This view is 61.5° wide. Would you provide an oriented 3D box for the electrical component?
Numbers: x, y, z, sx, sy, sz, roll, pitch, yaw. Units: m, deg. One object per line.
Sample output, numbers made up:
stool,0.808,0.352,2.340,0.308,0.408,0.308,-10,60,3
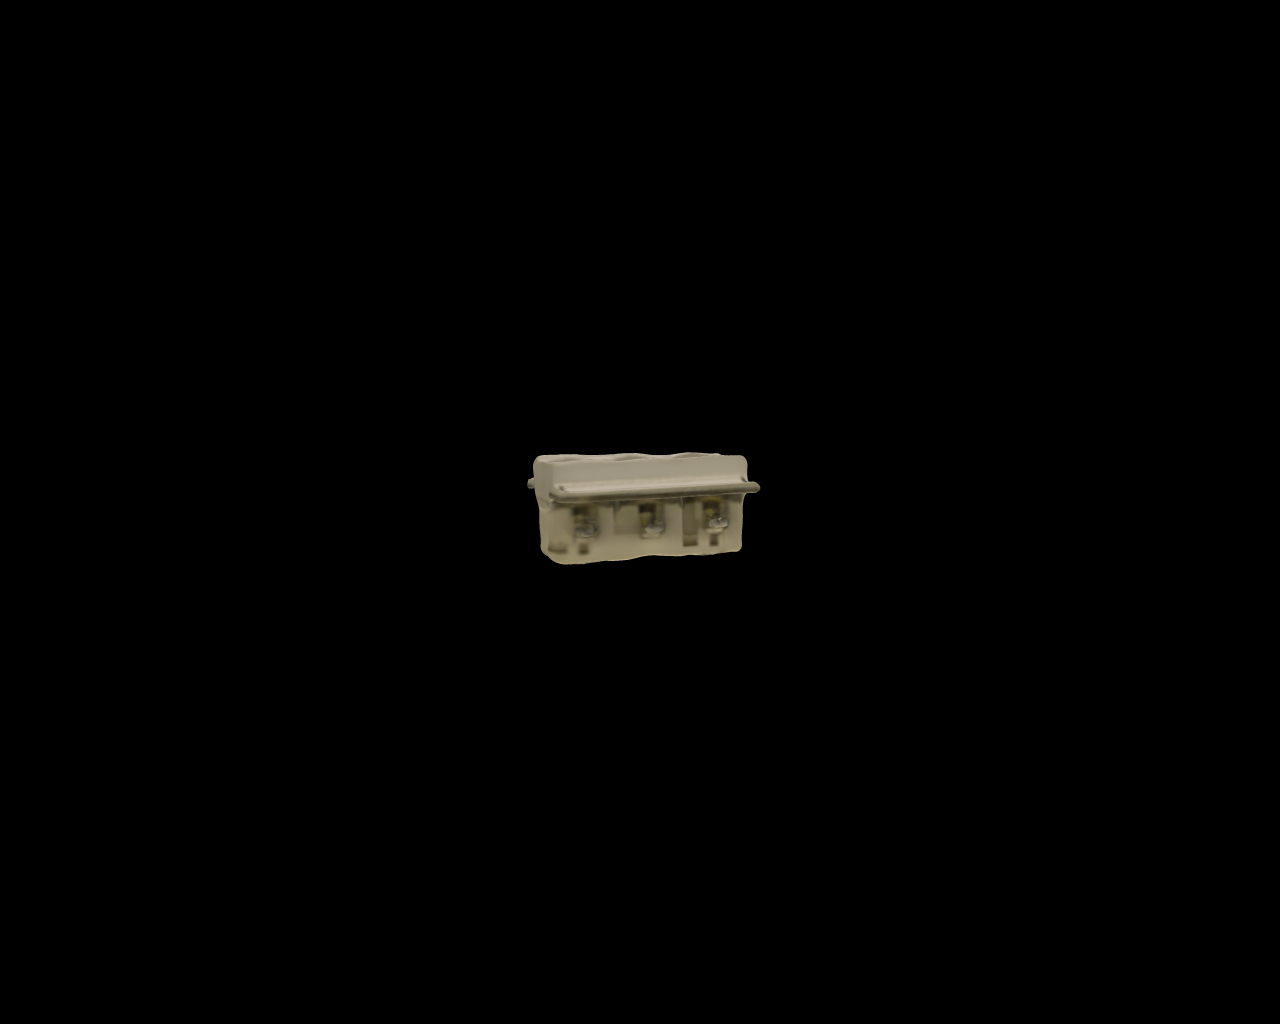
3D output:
electrical component,0.001,-0.003,0.650,0.121,0.063,0.079,-2,8,-18
